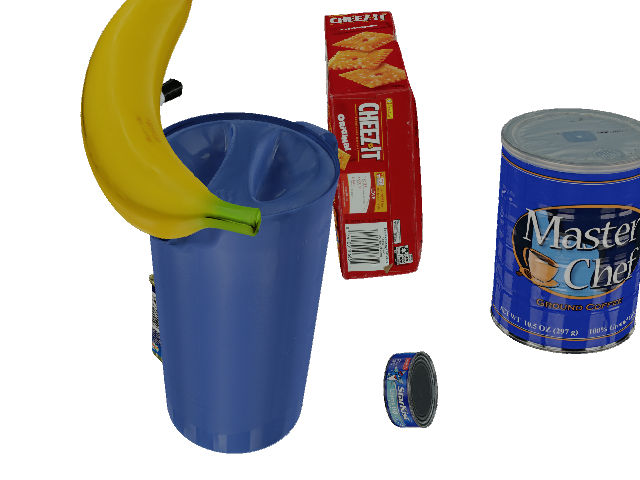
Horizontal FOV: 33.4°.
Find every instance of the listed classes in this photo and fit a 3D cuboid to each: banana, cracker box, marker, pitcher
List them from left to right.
[{"bbox_3d":[-0.176,-0.124,1.014,0.020,0.020,0.120,0,29,44],"label":"marker"},{"bbox_3d":[-0.081,-0.065,0.515,0.069,0.198,0.037,-5,-41,-15],"label":"banana"},{"bbox_3d":[-0.054,0.033,0.790,0.149,0.243,0.145,-3,37,-11],"label":"pitcher"},{"bbox_3d":[0.044,-0.090,0.925,0.072,0.164,0.213,-4,28,2],"label":"cracker box"}]

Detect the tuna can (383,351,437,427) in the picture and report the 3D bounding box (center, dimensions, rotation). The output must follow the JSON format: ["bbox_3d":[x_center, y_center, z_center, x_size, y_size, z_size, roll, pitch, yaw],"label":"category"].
[{"bbox_3d":[0.102,0.169,1.209,0.034,0.086,0.086,-5,-2,27],"label":"tuna can"}]

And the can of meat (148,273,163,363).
[{"bbox_3d":[-0.124,0.075,1.096,0.101,0.084,0.058,-8,20,-31],"label":"can of meat"}]

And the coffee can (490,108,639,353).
[{"bbox_3d":[0.172,-0.008,0.735,0.103,0.140,0.103,-1,27,0],"label":"coffee can"}]
